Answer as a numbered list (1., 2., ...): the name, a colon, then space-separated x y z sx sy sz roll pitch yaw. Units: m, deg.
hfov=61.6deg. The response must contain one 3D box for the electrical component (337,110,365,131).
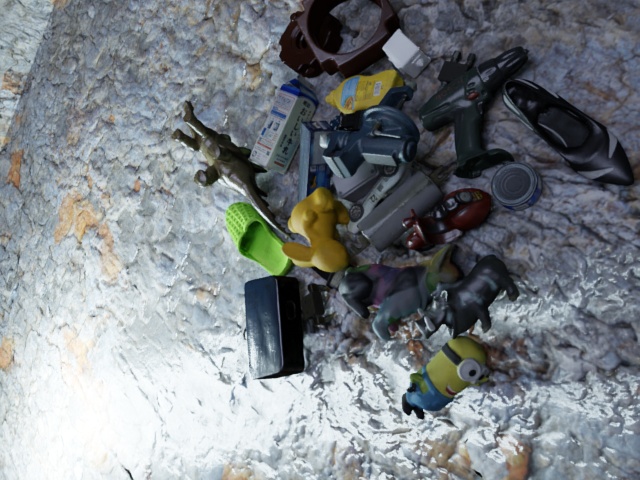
1. electrical component: 0.106 -0.253 1.183 0.119 0.074 0.047 7 84 35

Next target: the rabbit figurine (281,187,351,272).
1. rabbit figurine: -0.002 -0.003 1.148 0.162 0.121 0.173 -28 63 6

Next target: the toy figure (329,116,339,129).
1. toy figure: 0.015 -0.217 1.254 0.064 0.057 0.154 38 99 23

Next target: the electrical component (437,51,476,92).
1. electrical component: 0.278 -0.340 1.101 0.063 0.021 0.094 29 97 38

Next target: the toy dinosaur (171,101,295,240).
1. toy dinosaur: -0.221 -0.180 1.336 0.105 0.198 0.472 -43 65 23

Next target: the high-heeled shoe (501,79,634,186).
1. high-heeled shoe: 0.407 -0.185 0.887 0.086 0.145 0.249 -53 52 17

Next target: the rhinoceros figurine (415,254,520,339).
1. rhinoceros figurine: 0.254 0.108 0.943 0.190 0.112 0.073 -43 11 8

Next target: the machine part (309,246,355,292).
1. machine part: 0.015 0.060 1.204 0.139 0.039 0.084 27 105 36

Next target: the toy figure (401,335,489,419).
1. toy figure: 0.221 0.248 0.973 0.180 0.082 0.089 -45 59 24

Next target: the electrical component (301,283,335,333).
1. electrical component: -0.005 0.148 1.197 0.078 0.045 0.102 -52 45 52

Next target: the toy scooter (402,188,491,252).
1. toy scooter: 0.225 -0.041 1.002 0.184 0.135 0.075 -35 59 25

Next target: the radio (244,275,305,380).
1. radio: -0.106 0.197 1.230 0.131 0.073 0.229 -22 68 43

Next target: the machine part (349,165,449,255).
1. machine part: 0.159 -0.056 1.067 0.243 0.079 0.079 -43 56 4

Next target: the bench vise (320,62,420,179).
1. bench vise: 0.116 -0.227 1.074 0.224 0.128 0.240 5 58 49

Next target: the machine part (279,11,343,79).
1. machine part: -0.027 -0.500 1.353 0.179 0.056 0.179 -8 76 36

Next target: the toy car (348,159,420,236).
1. toy car: 0.133 -0.089 1.122 0.201 0.073 0.056 -52 52 16

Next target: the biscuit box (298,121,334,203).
1. biscuit box: -0.011 -0.159 1.192 0.063 0.059 0.202 -124 32 -50

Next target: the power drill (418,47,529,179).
1. power drill: 0.305 -0.234 1.021 0.232 0.086 0.207 -22 71 34

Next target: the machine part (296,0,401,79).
1. machine part: 0.065 -0.488 1.223 0.201 0.087 0.201 -31 76 14

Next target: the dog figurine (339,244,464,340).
1. dog figurine: 0.166 0.073 1.035 0.192 0.108 0.219 45 104 17
